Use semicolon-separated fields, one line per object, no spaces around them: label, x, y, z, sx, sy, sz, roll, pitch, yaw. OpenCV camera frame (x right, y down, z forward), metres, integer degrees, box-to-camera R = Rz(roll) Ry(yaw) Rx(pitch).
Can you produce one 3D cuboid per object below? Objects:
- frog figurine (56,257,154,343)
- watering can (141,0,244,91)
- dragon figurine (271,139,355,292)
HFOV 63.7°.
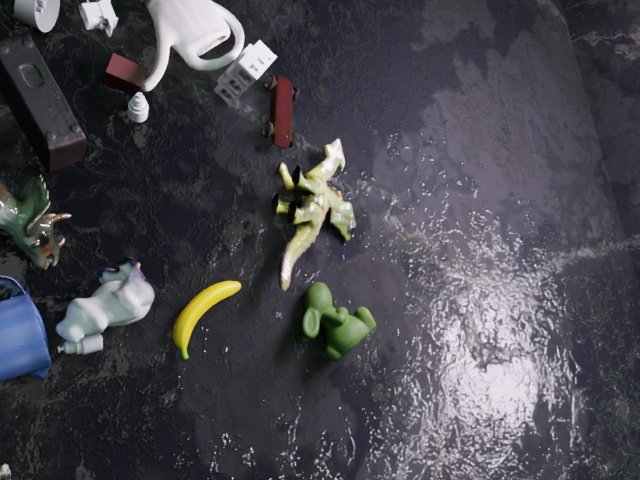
frog figurine;-0.379;0.126;0.923;0.137;0.120;0.163;-7;40;23
watering can;-0.312;-0.468;1.146;0.102;0.223;0.354;-28;13;46
dragon figurine;0.004;-0.063;1.251;0.241;0.416;0.121;16;-20;-37
